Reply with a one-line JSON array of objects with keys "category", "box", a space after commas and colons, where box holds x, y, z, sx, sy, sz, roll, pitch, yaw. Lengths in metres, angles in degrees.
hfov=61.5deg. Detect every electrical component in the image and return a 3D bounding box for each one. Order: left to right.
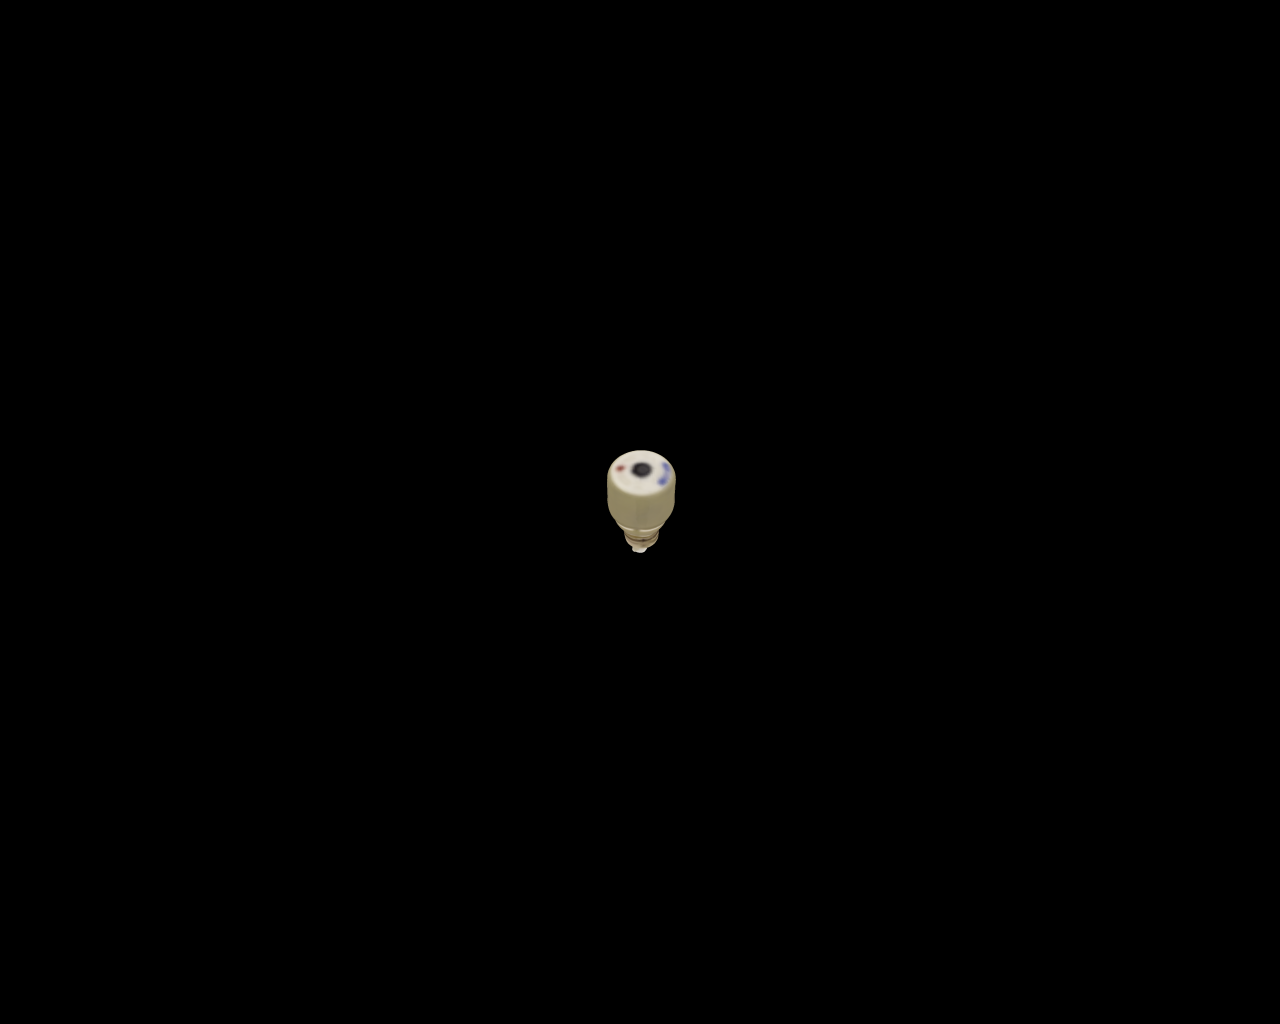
[{"category": "electrical component", "box": [0.001, -0.003, 0.650, 0.040, 0.040, 0.078, 0, -41, 0]}]
